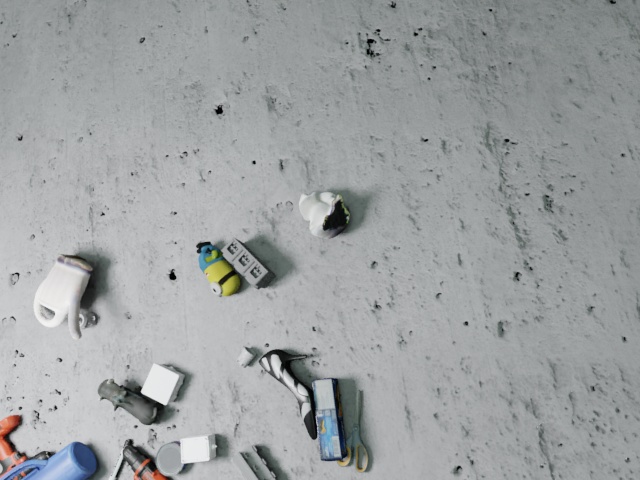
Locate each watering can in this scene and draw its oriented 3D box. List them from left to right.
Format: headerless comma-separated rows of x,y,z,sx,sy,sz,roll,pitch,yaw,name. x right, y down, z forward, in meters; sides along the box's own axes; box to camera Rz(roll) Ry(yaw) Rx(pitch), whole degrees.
-0.754,0.161,1.545,0.349,0.103,0.226,12,75,41,watering can

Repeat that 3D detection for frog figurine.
0.005,-0.076,1.512,0.160,0.122,0.138,12,87,50,frog figurine
